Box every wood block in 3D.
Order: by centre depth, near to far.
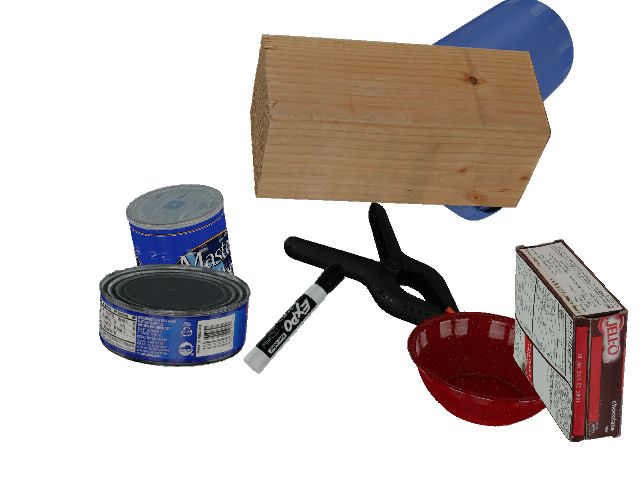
[{"bbox_3d":[0.055,-0.089,0.807,0.206,0.091,0.090,2,-37,-10],"label":"wood block"}]

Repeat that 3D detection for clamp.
[{"bbox_3d":[0.069,0.038,1.226,0.164,0.036,0.210,-17,49,-37],"label":"clamp"}]

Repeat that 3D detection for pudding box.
[{"bbox_3d":[0.159,0.062,0.691,0.039,0.090,0.113,-7,24,-9],"label":"pudding box"}]

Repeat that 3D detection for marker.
[{"bbox_3d":[-0.021,0.066,0.936,0.020,0.121,0.020,38,-17,14],"label":"marker"}]

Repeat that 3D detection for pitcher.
[{"bbox_3d":[0.156,-0.139,1.059,0.145,0.149,0.242,23,45,31],"label":"pitcher"}]

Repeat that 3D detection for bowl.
[{"bbox_3d":[0.162,0.131,1.036,0.162,0.055,0.162,4,26,-2],"label":"bowl"}]

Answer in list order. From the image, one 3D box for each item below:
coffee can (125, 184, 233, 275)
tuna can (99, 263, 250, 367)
[{"bbox_3d":[-0.146,0.023,1.146,0.103,0.140,0.103,-5,26,2],"label":"coffee can"},{"bbox_3d":[-0.084,0.042,0.613,0.086,0.034,0.086,5,15,-1],"label":"tuna can"}]
